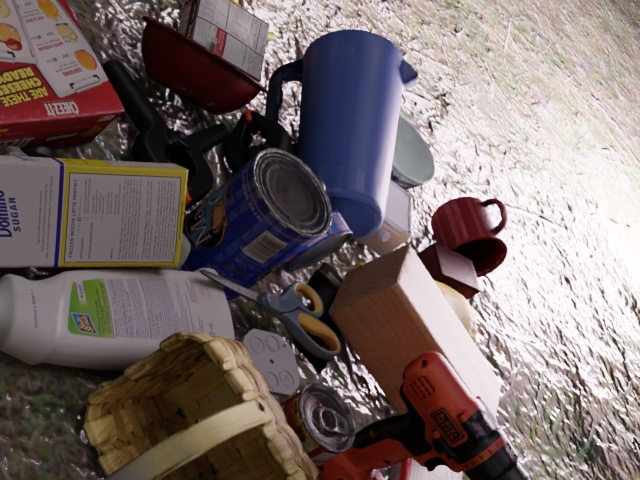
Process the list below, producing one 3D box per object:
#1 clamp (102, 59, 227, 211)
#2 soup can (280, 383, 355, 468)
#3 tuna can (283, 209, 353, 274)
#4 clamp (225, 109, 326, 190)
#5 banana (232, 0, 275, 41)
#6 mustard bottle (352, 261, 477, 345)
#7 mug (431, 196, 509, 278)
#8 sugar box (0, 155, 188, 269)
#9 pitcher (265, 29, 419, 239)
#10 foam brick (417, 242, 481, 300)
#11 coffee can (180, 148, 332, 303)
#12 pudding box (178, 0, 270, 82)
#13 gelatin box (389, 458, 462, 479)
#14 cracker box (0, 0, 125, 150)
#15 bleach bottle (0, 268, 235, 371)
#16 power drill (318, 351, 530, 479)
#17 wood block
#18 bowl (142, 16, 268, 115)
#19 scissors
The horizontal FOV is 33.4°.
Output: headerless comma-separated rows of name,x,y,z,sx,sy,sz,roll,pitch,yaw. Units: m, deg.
clamp,-0.150,-0.097,1.135,0.164,0.036,0.210,24,32,-37
soup can,-0.026,0.185,0.992,0.068,0.102,0.068,31,40,-29
tuna can,-0.008,0.001,1.195,0.085,0.086,0.034,-16,71,-55
clamp,-0.074,-0.082,1.207,0.171,0.120,0.039,-119,-169,-46
banana,-0.139,-0.321,1.378,0.197,0.037,0.069,47,16,-11
mustard bottle,0.109,0.072,1.286,0.191,0.058,0.096,30,37,-36
mug,0.206,-0.012,1.440,0.093,0.117,0.081,20,41,-36
sugar box,-0.207,-0.024,0.929,0.176,0.048,0.093,2,101,-25
pitcher,0.022,-0.127,1.303,0.144,0.149,0.242,30,52,-33
foam brick,0.160,0.047,1.386,0.078,0.051,0.053,24,42,-36
coffee can,-0.072,-0.013,1.081,0.102,0.141,0.103,31,40,-30
pudding box,-0.119,-0.249,1.314,0.113,0.039,0.090,28,57,-35
gelatin box,0.115,0.260,1.159,0.089,0.030,0.073,38,35,-21
cracker box,-0.309,-0.188,1.020,0.163,0.072,0.214,-16,74,-54
bleach bottle,-0.194,0.064,0.938,0.250,0.068,0.102,10,51,-43
power drill,0.100,0.221,1.036,0.184,0.188,0.057,55,32,6
wood block,0.109,0.122,1.186,0.206,0.090,0.090,56,28,-16
bowl,-0.140,-0.185,1.193,0.162,0.055,0.162,30,1,-1
scissors,-0.049,0.053,1.069,0.201,0.016,0.096,40,27,-33
